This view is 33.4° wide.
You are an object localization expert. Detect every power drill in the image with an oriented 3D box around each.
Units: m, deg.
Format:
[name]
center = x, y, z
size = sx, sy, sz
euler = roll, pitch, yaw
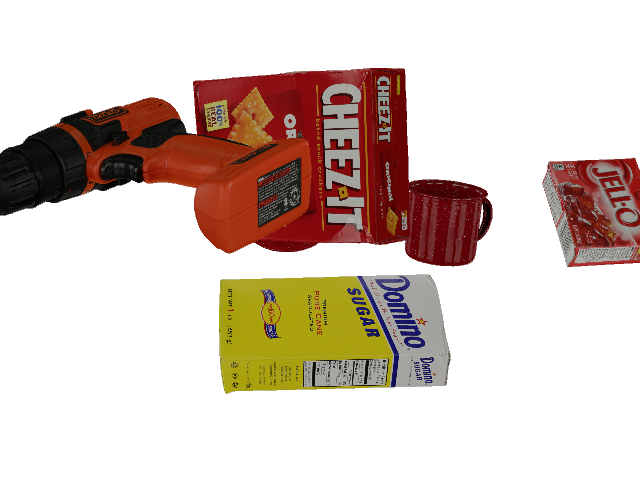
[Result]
[power drill]
center = -0.115, -0.046, 0.725
size = 0.188, 0.057, 0.184
euler = 17, 31, 31

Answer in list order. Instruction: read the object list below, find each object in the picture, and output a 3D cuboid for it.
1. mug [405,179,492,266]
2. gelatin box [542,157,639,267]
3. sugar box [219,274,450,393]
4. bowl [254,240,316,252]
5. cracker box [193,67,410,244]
[mug]
center = 0.150, -0.021, 1.223
size = 0.117, 0.081, 0.093
euler = -7, 19, -35
[gelatin box]
center = 0.220, -0.024, 0.832
size = 0.073, 0.089, 0.030
euler = -3, -37, -6
[sugar box]
center = 0.009, 0.072, 0.846
size = 0.176, 0.048, 0.093
euler = -4, 41, -2
[bowl]
center = -0.041, -0.032, 1.336
size = 0.162, 0.055, 0.162
euler = -1, 31, 0
[cracker box]
center = -0.022, -0.081, 1.044
size = 0.214, 0.164, 0.071
euler = 2, 9, 35
